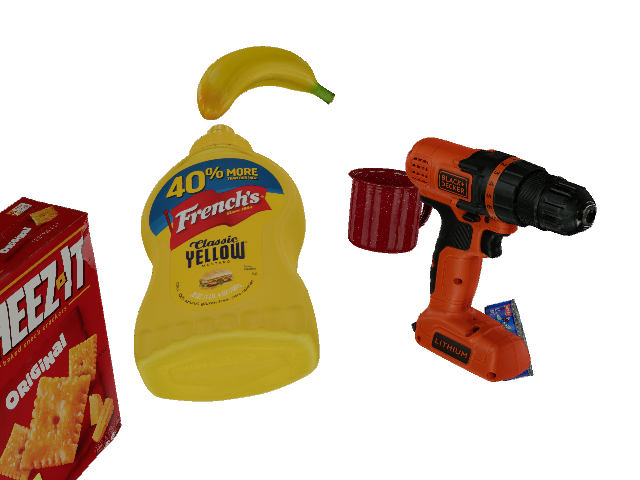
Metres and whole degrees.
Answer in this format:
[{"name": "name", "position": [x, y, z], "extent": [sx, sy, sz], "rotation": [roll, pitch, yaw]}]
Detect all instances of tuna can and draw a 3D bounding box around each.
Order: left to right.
[{"name": "tuna can", "position": [0.205, 0.109, 1.161], "extent": [0.034, 0.086, 0.086], "rotation": [-14, -3, 12]}]

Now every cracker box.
[{"name": "cracker box", "position": [-0.227, 0.101, 0.796], "extent": [0.072, 0.214, 0.164], "rotation": [11, 33, 21]}]

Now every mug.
[{"name": "mug", "position": [0.084, -0.036, 1.241], "extent": [0.117, 0.081, 0.093], "rotation": [-8, 21, -39]}]

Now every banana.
[{"name": "banana", "position": [-0.059, -0.148, 0.979], "extent": [0.070, 0.037, 0.197], "rotation": [41, 32, 20]}]

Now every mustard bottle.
[{"name": "mustard bottle", "position": [-0.056, 0.000, 0.619], "extent": [0.096, 0.191, 0.058], "rotation": [-11, -45, 4]}]

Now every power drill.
[{"name": "power drill", "position": [0.143, 0.018, 0.886], "extent": [0.057, 0.188, 0.185], "rotation": [-14, 26, -36]}]
